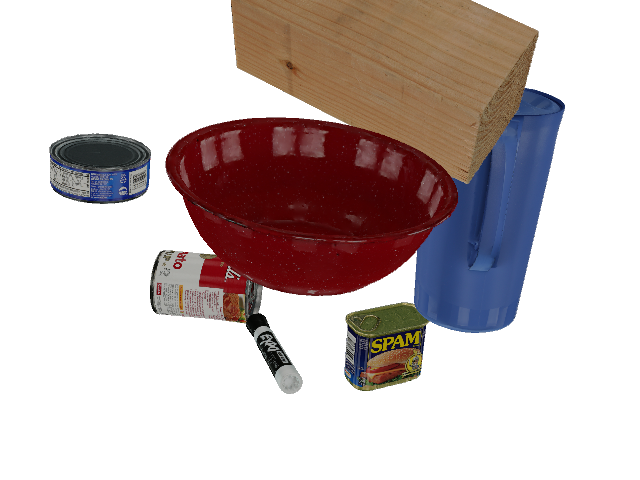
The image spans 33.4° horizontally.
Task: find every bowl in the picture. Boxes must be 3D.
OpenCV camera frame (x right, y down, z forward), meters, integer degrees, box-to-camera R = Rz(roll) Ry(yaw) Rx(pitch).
[{"bbox_3d":[-0.007,-0.015,0.598,0.162,0.055,0.162,6,26,-3],"label":"bowl"}]

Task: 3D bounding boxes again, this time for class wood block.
[{"bbox_3d":[0.044,-0.141,0.794,0.206,0.090,0.091,29,-27,16],"label":"wood block"}]

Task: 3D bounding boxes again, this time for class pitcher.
[{"bbox_3d":[0.160,-0.030,1.071,0.148,0.243,0.145,-15,29,-42],"label":"pitcher"}]

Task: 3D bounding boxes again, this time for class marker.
[{"bbox_3d":[-0.040,0.091,0.883,0.020,0.020,0.121,0,20,-18],"label":"marker"}]

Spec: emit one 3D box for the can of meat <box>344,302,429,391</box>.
[{"bbox_3d":[0.080,0.132,1.319,0.102,0.084,0.057,-9,29,-24],"label":"can of meat"}]

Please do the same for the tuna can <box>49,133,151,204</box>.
[{"bbox_3d":[-0.190,-0.062,0.919,0.086,0.034,0.086,5,24,-3],"label":"tuna can"}]

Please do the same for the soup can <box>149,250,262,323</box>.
[{"bbox_3d":[-0.115,0.047,1.088,0.102,0.068,0.068,5,1,9],"label":"soup can"}]
